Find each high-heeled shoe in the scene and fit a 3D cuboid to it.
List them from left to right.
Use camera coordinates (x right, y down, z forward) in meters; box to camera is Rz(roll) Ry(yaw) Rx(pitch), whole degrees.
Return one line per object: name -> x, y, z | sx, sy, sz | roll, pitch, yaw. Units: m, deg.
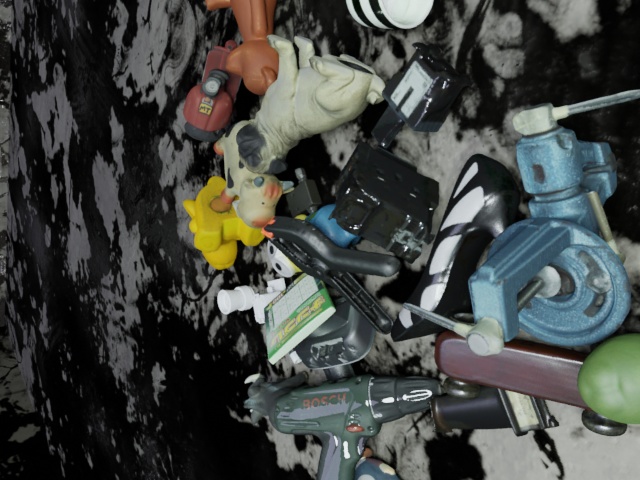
high-heeled shoe -> 0.137, 0.019, 0.621 | 0.248, 0.086, 0.145 | -44, 52, 46

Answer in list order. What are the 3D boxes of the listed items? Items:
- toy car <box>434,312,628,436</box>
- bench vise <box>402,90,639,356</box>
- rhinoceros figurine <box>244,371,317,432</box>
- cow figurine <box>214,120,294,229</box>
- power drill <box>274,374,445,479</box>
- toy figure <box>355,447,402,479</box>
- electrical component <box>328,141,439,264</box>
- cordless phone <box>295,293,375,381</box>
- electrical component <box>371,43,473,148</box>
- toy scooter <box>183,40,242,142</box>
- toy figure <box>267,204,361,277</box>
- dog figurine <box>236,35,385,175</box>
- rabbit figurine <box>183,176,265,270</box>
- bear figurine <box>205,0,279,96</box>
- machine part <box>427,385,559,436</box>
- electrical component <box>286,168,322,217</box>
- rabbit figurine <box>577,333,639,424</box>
toy car -> 0.216, 0.129, 0.539 | 0.202, 0.053, 0.089 | 6, 98, 28
bench vise -> 0.185, 0.006, 0.445 | 0.129, 0.240, 0.223 | 10, 120, 44
rhinoceros figurine -> -0.064, 0.262, 0.862 | 0.190, 0.112, 0.073 | 179, 79, -68
cow figurine -> -0.105, -0.106, 0.855 | 0.127, 0.085, 0.195 | -42, 51, 46
power drill -> 0.050, 0.279, 0.692 | 0.232, 0.086, 0.207 | -5, 85, 23
toy figure -> 0.066, 0.330, 0.768 | 0.064, 0.057, 0.155 | -51, 46, -8
electrical component -> 0.077, -0.052, 0.627 | 0.058, 0.115, 0.134 | -54, 14, 38
cordless phone -> 0.040, 0.174, 0.769 | 0.147, 0.089, 0.184 | -25, 89, 47
electrical component -> 0.113, -0.161, 0.632 | 0.075, 0.048, 0.119 | 55, 133, 29
toy scooter -> -0.169, -0.251, 0.883 | 0.184, 0.075, 0.135 | -84, 16, -55
toy figure -> 0.000, 0.001, 0.771 | 0.180, 0.089, 0.082 | -29, 58, 39
dog figurine -> -0.017, -0.157, 0.725 | 0.173, 0.121, 0.190 | 33, 119, 25
rabbit figurine -> -0.187, -0.019, 0.965 | 0.162, 0.122, 0.173 | 53, 151, 28
bear figurine -> -0.117, -0.312, 0.823 | 0.120, 0.132, 0.195 | -117, 28, -85
machine part -> 0.188, 0.188, 0.607 | 0.139, 0.039, 0.084 | -28, 83, 35
electrical component -> -0.027, -0.062, 0.835 | 0.063, 0.021, 0.094 | -31, 73, 49
rabbit figurine -> 0.281, 0.084, 0.395 | 0.170, 0.159, 0.121 | -18, 80, 31
